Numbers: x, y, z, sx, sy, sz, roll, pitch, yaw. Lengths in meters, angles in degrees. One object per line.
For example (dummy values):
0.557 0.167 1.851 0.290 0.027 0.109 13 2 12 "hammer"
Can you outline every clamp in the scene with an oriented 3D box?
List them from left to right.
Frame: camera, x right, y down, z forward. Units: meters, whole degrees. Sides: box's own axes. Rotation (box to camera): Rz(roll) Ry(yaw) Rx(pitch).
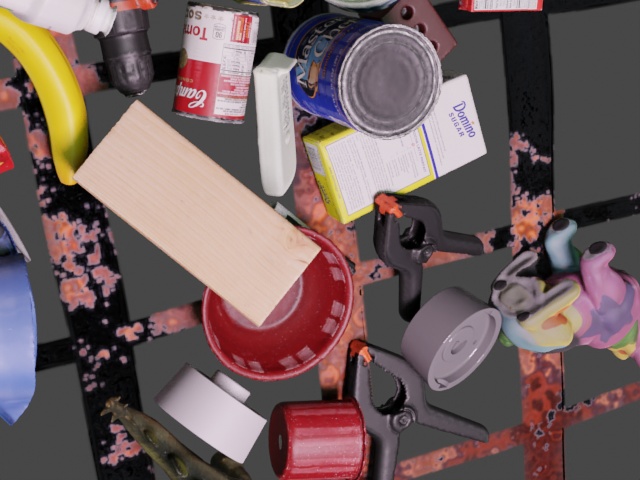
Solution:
0.080 0.203 1.177 0.164 0.036 0.210 -41 115 -10 "clamp"
0.110 0.002 1.114 0.120 0.039 0.171 -44 139 -15 "clamp"

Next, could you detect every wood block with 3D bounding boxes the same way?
-0.109 -0.024 0.961 0.206 0.090 0.091 39 87 -5 "wood block"

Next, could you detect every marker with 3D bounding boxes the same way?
-0.007 0.001 1.092 0.121 0.020 0.020 38 88 -27 "marker"

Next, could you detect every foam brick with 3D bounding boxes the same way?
0.087 -0.209 1.053 0.053 0.051 0.078 -44 117 -6 "foam brick"

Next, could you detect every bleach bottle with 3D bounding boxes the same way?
-0.285 -0.224 0.851 0.250 0.103 0.068 20 100 -23 "bleach bottle"

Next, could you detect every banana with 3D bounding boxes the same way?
-0.251 -0.142 0.939 0.070 0.037 0.197 -29 114 7 "banana"

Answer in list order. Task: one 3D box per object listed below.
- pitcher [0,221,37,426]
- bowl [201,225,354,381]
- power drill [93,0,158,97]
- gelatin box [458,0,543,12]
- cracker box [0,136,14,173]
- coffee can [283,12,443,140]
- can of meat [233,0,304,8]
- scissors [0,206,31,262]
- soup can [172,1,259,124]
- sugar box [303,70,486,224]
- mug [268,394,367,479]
-0.366 0.073 0.907 0.242 0.149 0.145 -3 131 -19 "pitcher"
-0.049 0.057 1.070 0.161 0.055 0.162 -7 107 -21 "bowl"
-0.116 -0.224 0.907 0.188 0.057 0.184 -8 104 15 "power drill"
0.186 -0.272 1.090 0.089 0.030 0.073 -6 109 -21 "gelatin box"
-0.378 -0.084 0.843 0.213 0.072 0.164 -29 86 -13 "cracker box"
0.036 -0.156 0.996 0.102 0.140 0.103 -7 107 -22 "coffee can"
-0.044 -0.261 0.963 0.057 0.084 0.102 1 105 -23 "can of meat"
-0.331 -0.057 0.938 0.096 0.016 0.202 -19 111 -15 "scissors"
-0.096 -0.163 0.979 0.068 0.069 0.102 4 103 -24 "soup can"
0.078 -0.097 1.086 0.176 0.048 0.093 -27 116 -18 "sugar box"
-0.008 0.217 1.124 0.081 0.093 0.117 1 141 -19 "mug"
